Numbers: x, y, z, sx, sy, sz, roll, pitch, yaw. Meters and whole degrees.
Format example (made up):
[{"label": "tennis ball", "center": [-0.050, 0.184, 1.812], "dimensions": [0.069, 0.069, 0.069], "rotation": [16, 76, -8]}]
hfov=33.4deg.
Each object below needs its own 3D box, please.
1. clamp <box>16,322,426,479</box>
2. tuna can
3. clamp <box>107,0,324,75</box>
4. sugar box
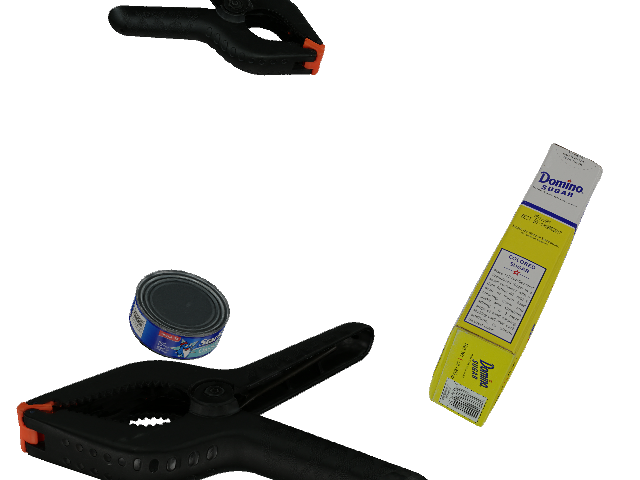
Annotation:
[{"label": "clamp", "center": [-0.052, 0.090, 0.575], "dimensions": [0.210, 0.036, 0.164], "rotation": [1, 24, -2]}, {"label": "tuna can", "center": [-0.126, 0.066, 0.953], "dimensions": [0.086, 0.034, 0.086], "rotation": [16, 34, -11]}, {"label": "clamp", "center": [-0.074, -0.191, 0.873], "dimensions": [0.171, 0.120, 0.039], "rotation": [20, -26, -4]}, {"label": "sugar box", "center": [0.131, 0.027, 0.705], "dimensions": [0.048, 0.176, 0.093], "rotation": [28, -35, 13]}]
